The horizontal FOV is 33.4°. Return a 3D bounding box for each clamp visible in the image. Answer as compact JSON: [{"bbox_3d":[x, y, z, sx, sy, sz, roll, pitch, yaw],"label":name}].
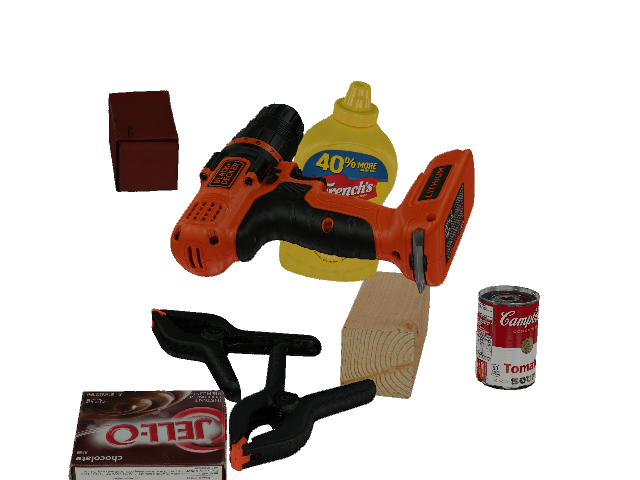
[{"bbox_3d":[-0.126,0.127,1.262,0.210,0.036,0.164,15,23,25],"label":"clamp"},{"bbox_3d":[-0.040,0.158,1.037,0.120,0.039,0.171,21,33,36],"label":"clamp"}]

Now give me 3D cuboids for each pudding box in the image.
[{"bbox_3d":[-0.127,0.152,0.801,0.113,0.039,0.090,-2,27,-5],"label":"pudding box"}]

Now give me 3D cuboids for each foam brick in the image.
[{"bbox_3d":[-0.149,-0.084,0.895,0.053,0.051,0.078,-3,39,-13],"label":"foam brick"}]

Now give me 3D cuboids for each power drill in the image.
[{"bbox_3d":[0.009,-0.035,0.747,0.188,0.057,0.184,6,41,19],"label":"power drill"}]

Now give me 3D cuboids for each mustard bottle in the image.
[{"bbox_3d":[0.021,-0.056,0.994,0.096,0.192,0.058,8,28,-4],"label":"mustard bottle"}]

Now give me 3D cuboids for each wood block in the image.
[{"bbox_3d":[0.088,0.118,1.392,0.091,0.090,0.206,5,19,10],"label":"wood block"}]

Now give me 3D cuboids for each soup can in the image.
[{"bbox_3d":[0.209,0.109,1.199,0.068,0.102,0.068,0,14,0],"label":"soup can"}]
